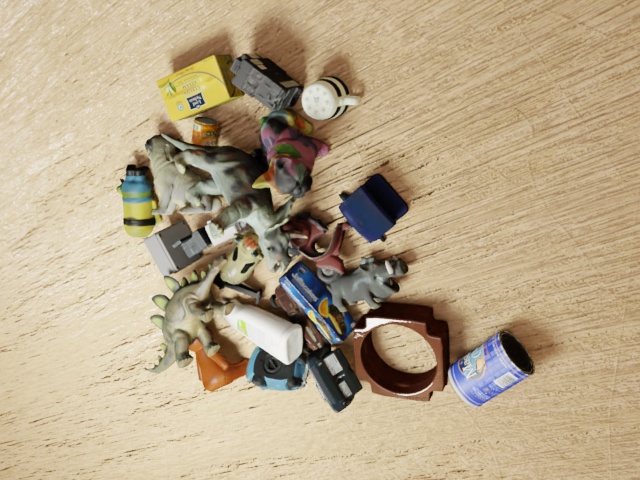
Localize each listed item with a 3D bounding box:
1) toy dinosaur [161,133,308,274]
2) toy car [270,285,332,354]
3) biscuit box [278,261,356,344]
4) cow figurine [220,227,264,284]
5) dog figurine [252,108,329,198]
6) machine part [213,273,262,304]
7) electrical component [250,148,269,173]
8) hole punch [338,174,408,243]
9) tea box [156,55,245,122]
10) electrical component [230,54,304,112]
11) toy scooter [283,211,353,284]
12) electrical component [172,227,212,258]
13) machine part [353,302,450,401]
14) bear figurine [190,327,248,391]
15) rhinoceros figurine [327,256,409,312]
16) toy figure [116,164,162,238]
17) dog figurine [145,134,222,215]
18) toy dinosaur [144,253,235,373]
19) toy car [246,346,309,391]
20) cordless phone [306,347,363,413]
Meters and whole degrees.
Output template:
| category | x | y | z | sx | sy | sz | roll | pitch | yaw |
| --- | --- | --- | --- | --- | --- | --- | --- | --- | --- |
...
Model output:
| category | x | y | z | sx | sy | sz | roll | pitch | yaw |
| --- | --- | --- | --- | --- | --- | --- | --- | --- | --- |
| toy dinosaur | -0.177 | -0.117 | 1.137 | 0.405 | 0.192 | 0.131 | 59 | 162 | 17 |
| toy car | -0.043 | 0.192 | 1.290 | 0.089 | 0.053 | 0.202 | -29 | 94 | 27 |
| biscuit box | -0.006 | 0.143 | 1.229 | 0.202 | 0.063 | 0.059 | 48 | 153 | -3 |
| cow figurine | -0.169 | 0.029 | 1.241 | 0.085 | 0.127 | 0.195 | 42 | 123 | 2 |
| dog figurine | -0.077 | -0.171 | 1.072 | 0.191 | 0.219 | 0.108 | 48 | 117 | 0 |
| machine part | -0.207 | 0.114 | 1.327 | 0.139 | 0.084 | 0.039 | 21 | 92 | 7 |
| electrical component | -0.127 | -0.153 | 1.199 | 0.078 | 0.045 | 0.102 | 4 | 111 | 25 |
| hole punch | 0.103 | -0.057 | 1.110 | 0.142 | 0.092 | 0.116 | 46 | 124 | -2 |
| tea box | -0.263 | -0.332 | 1.181 | 0.170 | 0.068 | 0.098 | -15 | 102 | 27 |
| electrical component | -0.112 | -0.322 | 1.089 | 0.134 | 0.115 | 0.058 | 39 | 116 | 7 |
| toy scooter | -0.002 | -0.004 | 1.182 | 0.184 | 0.075 | 0.135 | 36 | 101 | 19 |
| electrical component | -0.297 | 0.004 | 1.294 | 0.075 | 0.119 | 0.047 | -33 | 94 | 28 |
| machine part | 0.182 | 0.243 | 1.187 | 0.202 | 0.087 | 0.200 | 1 | 110 | 22 |
| bear figurine | -0.289 | 0.294 | 1.419 | 0.120 | 0.132 | 0.196 | -37 | 74 | 29 |
| rhinoceros figurine | 0.107 | 0.092 | 1.177 | 0.190 | 0.073 | 0.112 | -19 | 89 | 31 |
| toy figure | -0.460 | -0.094 | 1.347 | 0.082 | 0.089 | 0.180 | 15 | 118 | 26 |
| dog figurine | -0.321 | -0.156 | 1.266 | 0.172 | 0.121 | 0.190 | -1 | 92 | -10 |
| toy dinosaur | -0.331 | 0.204 | 1.308 | 0.199 | 0.105 | 0.471 | 48 | 120 | 31 |
| toy car | -0.094 | 0.324 | 1.336 | 0.162 | 0.109 | 0.102 | 4 | 152 | 18 |
| cordless phone | 0.013 | 0.328 | 1.283 | 0.146 | 0.089 | 0.184 | 59 | 159 | 3 |
